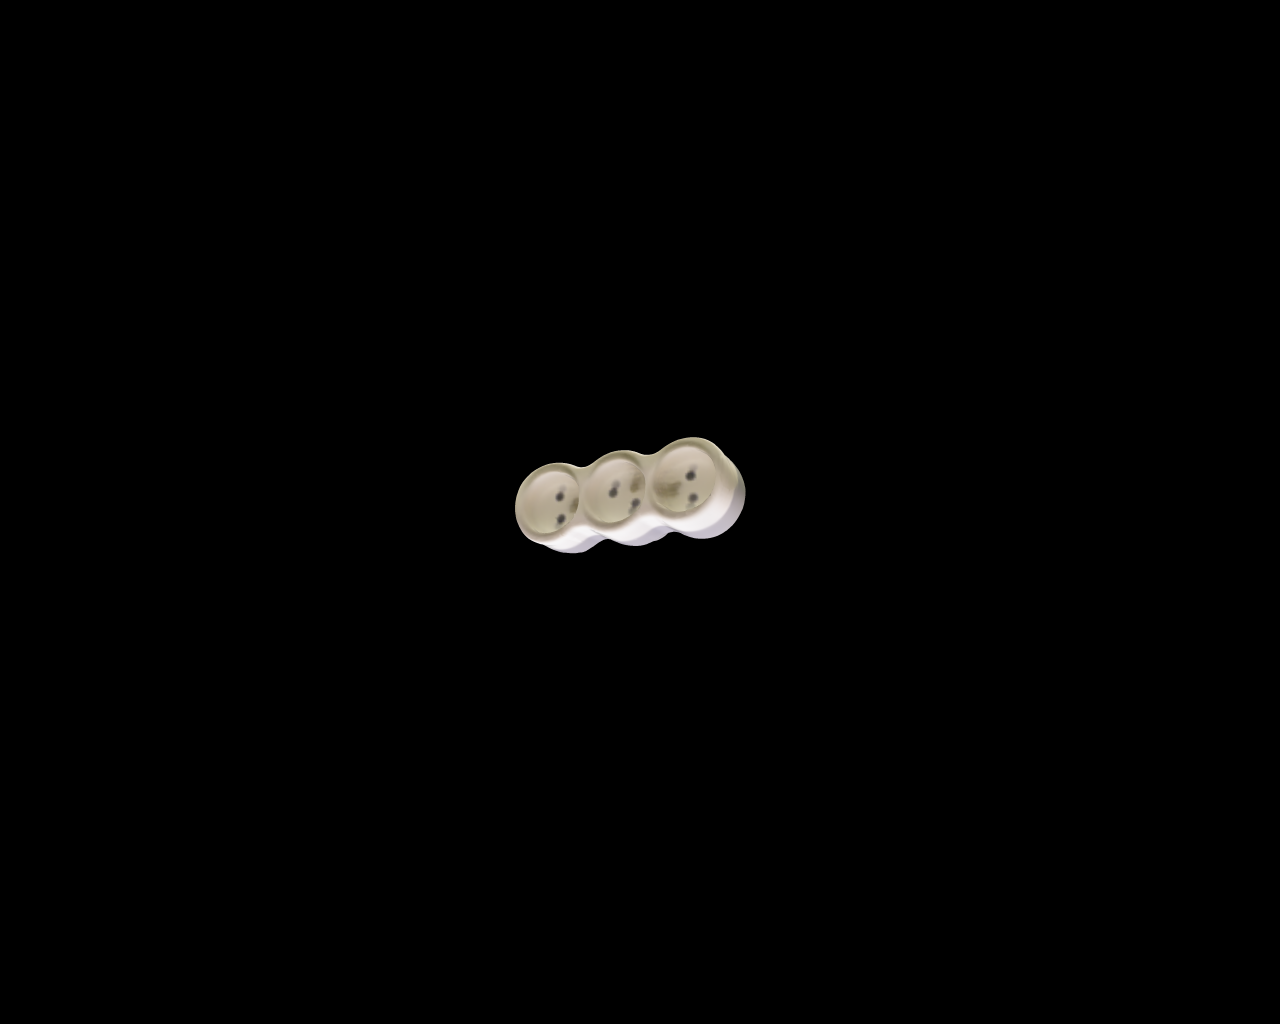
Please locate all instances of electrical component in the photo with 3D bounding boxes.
[{"bbox_3d":[0.001,-0.003,0.650,0.138,0.052,0.073,-8,-19,24],"label":"electrical component"}]
